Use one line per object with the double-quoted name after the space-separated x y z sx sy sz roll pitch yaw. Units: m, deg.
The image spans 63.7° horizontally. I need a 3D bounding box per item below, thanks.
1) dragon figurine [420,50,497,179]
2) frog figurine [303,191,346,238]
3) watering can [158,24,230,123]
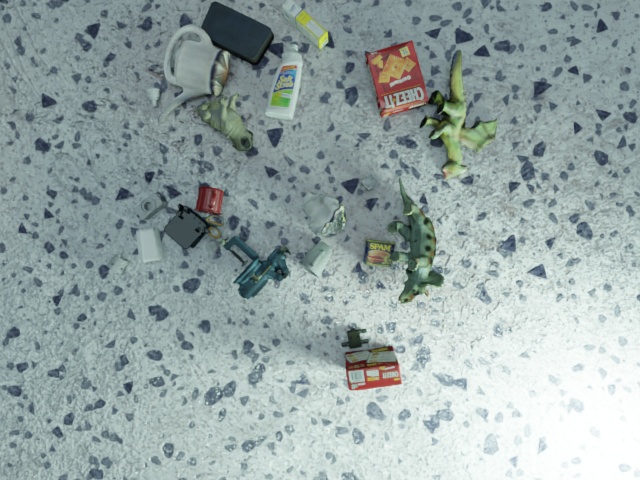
0.482 -0.403 1.722 0.242 0.123 0.410 22 91 -14 "dragon figurine"
0.005 -0.087 1.726 0.161 0.122 0.136 34 101 38 "frog figurine"
-0.429 -0.544 1.745 0.225 0.105 0.344 17 103 7 "watering can"
